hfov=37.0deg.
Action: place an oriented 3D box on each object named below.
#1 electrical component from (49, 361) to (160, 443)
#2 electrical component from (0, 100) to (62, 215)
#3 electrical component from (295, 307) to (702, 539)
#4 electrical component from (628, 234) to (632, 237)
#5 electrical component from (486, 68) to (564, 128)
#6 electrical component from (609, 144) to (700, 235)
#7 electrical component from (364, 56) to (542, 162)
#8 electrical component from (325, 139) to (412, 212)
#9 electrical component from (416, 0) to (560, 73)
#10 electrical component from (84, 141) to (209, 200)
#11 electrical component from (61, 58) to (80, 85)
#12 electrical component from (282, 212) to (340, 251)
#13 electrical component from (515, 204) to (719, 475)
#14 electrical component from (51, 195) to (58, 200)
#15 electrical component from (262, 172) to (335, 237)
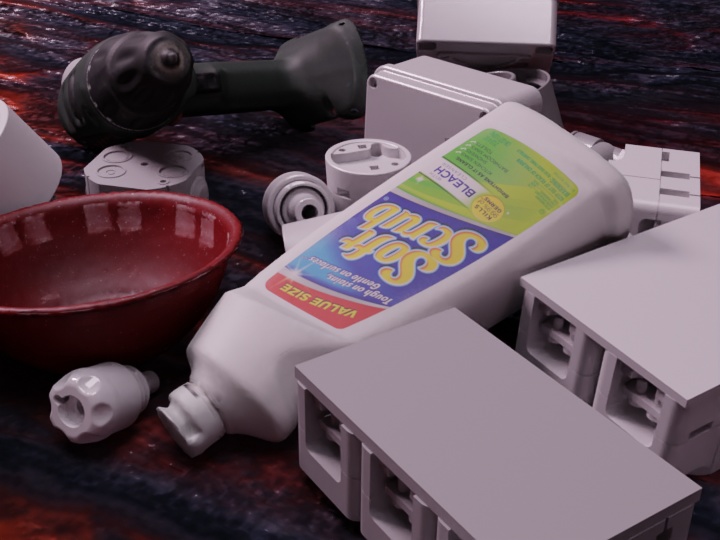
[{"bbox_3d":[-0.119,0.060,0.519,0.035,0.035,0.061,15,14,23],"label":"electrical component"},{"bbox_3d":[-0.242,-0.057,0.646,0.108,0.060,0.108,-18,41,17],"label":"electrical component"},{"bbox_3d":[0.049,0.087,0.445,0.089,0.061,0.150,-18,35,-29],"label":"electrical component"},{"bbox_3d":[0.137,-0.001,0.616,0.066,0.048,0.055,-9,39,-16],"label":"electrical component"},{"bbox_3d":[0.104,-0.114,0.813,0.099,0.064,0.099,-11,25,5],"label":"electrical component"},{"bbox_3d":[0.181,-0.039,0.675,0.056,0.050,0.089,9,31,13],"label":"electrical component"},{"bbox_3d":[0.061,-0.096,0.745,0.113,0.078,0.057,24,35,34],"label":"electrical component"},{"bbox_3d":[0.005,-0.053,0.699,0.055,0.047,0.055,0,30,0],"label":"electrical component"},{"bbox_3d":[0.100,-0.183,0.864,0.109,0.056,0.108,3,-13,5],"label":"electrical component"},{"bbox_3d":[-0.134,-0.044,0.678,0.080,0.051,0.080,1,30,0],"label":"electrical component"},{"bbox_3d":[-0.202,-0.142,0.851,0.055,0.045,0.045,20,36,30],"label":"electrical component"},{"bbox_3d":[0.000,0.000,0.609,0.077,0.044,0.079,-13,48,1],"label":"electrical component"},{"bbox_3d":[0.182,0.028,0.544,0.186,0.060,0.105,-18,39,-29],"label":"electrical component"},{"bbox_3d":[-0.213,-0.040,0.686,0.035,0.035,0.061,-19,34,-30],"label":"electrical component"},{"bbox_3d":[-0.036,-0.038,0.665,0.043,0.043,0.062,-6,9,-12],"label":"electrical component"}]
